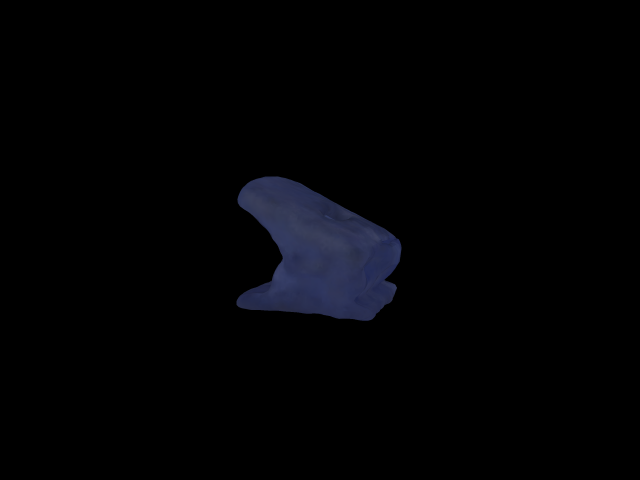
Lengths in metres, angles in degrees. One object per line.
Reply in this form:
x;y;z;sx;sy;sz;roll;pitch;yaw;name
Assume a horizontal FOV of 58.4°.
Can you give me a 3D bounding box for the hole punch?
0.004;0.001;0.400;0.101;0.091;0.109;2;7;18;hole punch
